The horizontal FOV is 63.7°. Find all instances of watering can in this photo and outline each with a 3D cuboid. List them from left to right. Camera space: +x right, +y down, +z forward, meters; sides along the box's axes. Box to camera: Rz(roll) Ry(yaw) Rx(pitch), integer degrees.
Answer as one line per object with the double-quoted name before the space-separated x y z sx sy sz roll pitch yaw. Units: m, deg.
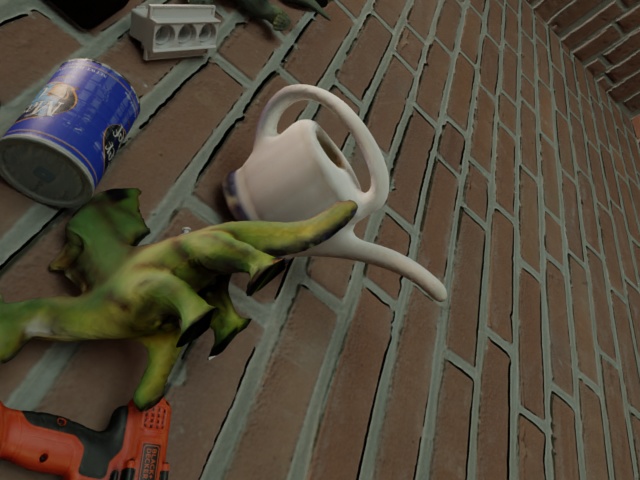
"watering can" 0.002 -0.035 0.691 0.222 0.349 0.104 -32 -8 24

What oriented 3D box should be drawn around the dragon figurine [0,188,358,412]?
"dragon figurine" -0.166 0.010 0.548 0.245 0.119 0.417 36 50 19
